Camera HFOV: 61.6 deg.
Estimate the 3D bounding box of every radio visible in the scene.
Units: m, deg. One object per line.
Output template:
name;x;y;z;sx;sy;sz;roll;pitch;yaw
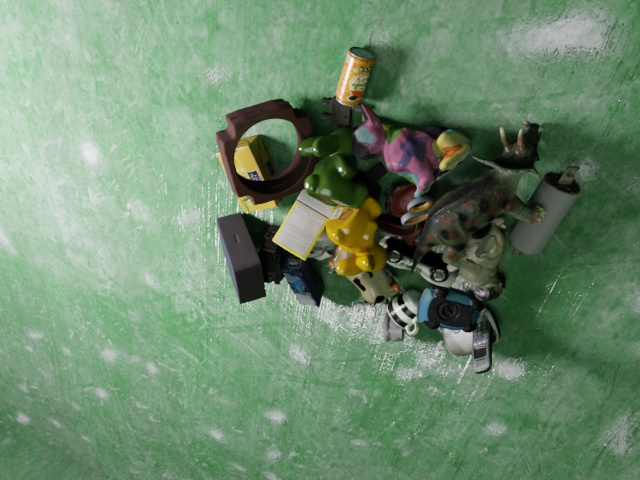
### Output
radio;-0.200;0.045;1.360;0.073;0.230;0.130;-14;129;-12

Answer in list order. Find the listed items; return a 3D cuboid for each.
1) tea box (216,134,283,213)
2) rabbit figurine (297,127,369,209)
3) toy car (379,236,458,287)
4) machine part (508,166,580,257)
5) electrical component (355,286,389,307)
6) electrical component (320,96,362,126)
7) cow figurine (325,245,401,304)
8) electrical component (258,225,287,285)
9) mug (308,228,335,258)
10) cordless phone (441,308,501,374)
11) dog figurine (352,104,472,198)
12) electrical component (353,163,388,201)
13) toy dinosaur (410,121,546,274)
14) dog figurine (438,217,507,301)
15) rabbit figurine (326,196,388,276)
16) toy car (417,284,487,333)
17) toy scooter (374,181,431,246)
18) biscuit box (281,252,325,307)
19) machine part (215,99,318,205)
tea box;-0.164;-0.157;1.293;0.098;0.068;0.169;-9;121;27
rabbit figurine;0.027;-0.169;1.156;0.159;0.170;0.121;21;173;-33
toy car;0.234;0.049;1.288;0.202;0.073;0.056;23;129;4
machine part;0.464;-0.053;1.121;0.079;0.079;0.243;21;131;5
electrical component;0.136;0.132;1.409;0.078;0.045;0.102;3;126;21
electrical component;0.047;-0.275;1.151;0.094;0.021;0.063;12;129;12
cow figurine;0.099;0.077;1.318;0.127;0.086;0.194;-36;111;1
electrical component;-0.106;0.029;1.367;0.058;0.134;0.114;9;130;14
mug;-0.003;-0.004;1.326;0.107;0.109;0.080;4;136;6
cordless phone;0.372;0.265;1.328;0.147;0.184;0.088;-28;116;35
dog figurine;0.175;-0.204;1.100;0.191;0.108;0.219;-42;84;3
electrical component;0.103;-0.120;1.225;0.074;0.048;0.119;38;131;-22
toy dinosaur;0.298;-0.061;1.082;0.405;0.131;0.192;-40;127;22
dog figurine;0.390;0.046;1.227;0.190;0.121;0.172;34;128;-30
rabbit figurine;0.098;0.010;1.202;0.122;0.162;0.173;-18;125;29
toy car;0.319;0.159;1.321;0.162;0.103;0.109;10;108;1
toy scooter;0.185;-0.061;1.228;0.135;0.075;0.183;7;132;17
biscuit box;-0.042;0.104;1.399;0.059;0.063;0.202;7;151;18
machine part;-0.114;-0.193;1.174;0.201;0.087;0.200;-20;124;-12
